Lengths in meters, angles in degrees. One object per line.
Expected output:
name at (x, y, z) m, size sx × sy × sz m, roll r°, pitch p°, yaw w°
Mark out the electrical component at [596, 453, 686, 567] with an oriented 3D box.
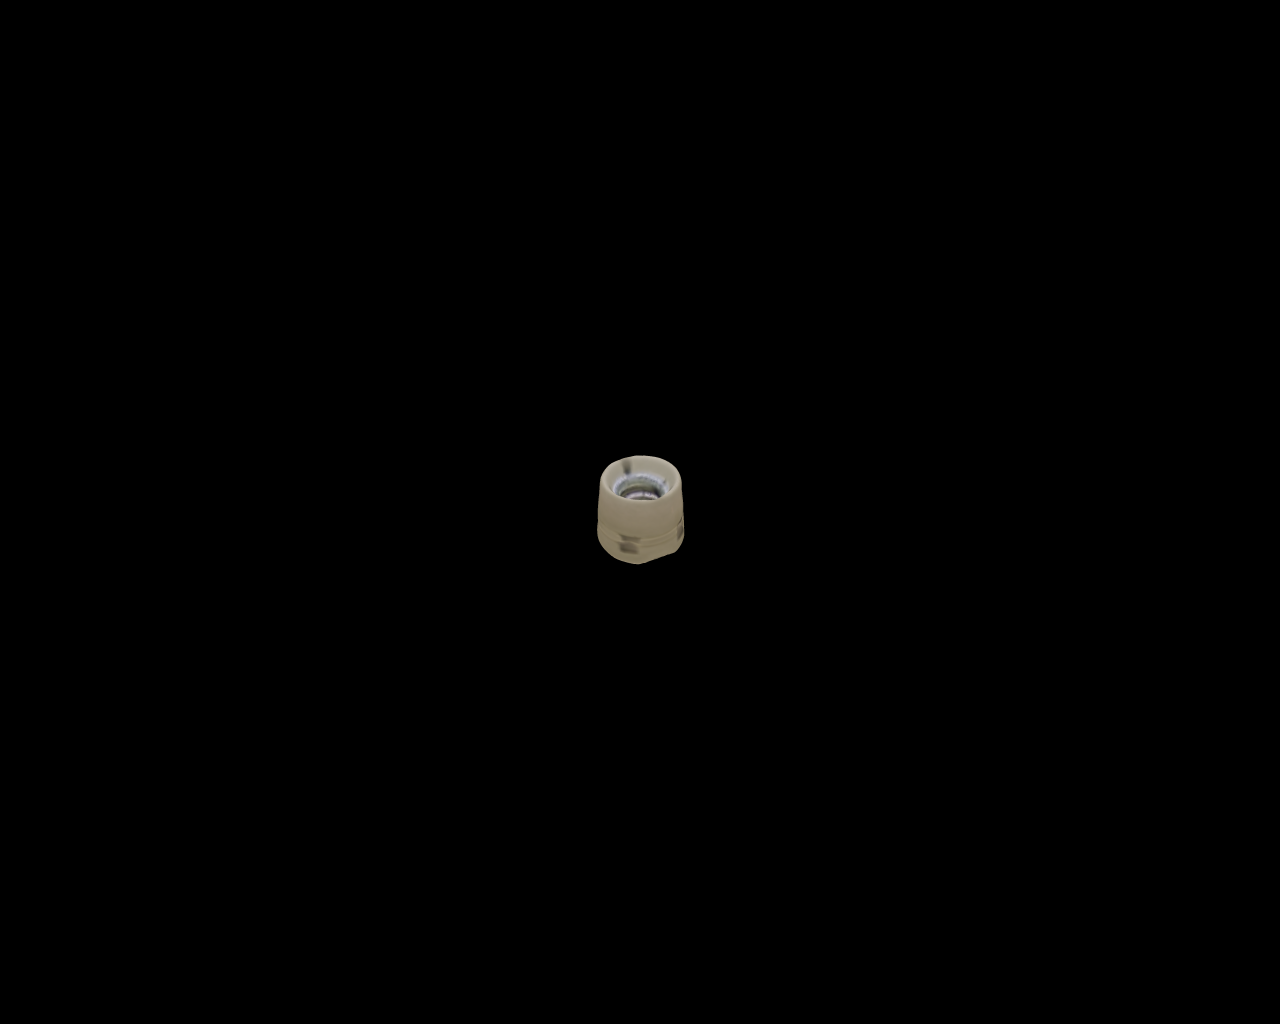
electrical component at (0.001, -0.003, 0.650) m, size 0.055 × 0.047 × 0.055 m, roll 0°, pitch 39°, yaw 0°
